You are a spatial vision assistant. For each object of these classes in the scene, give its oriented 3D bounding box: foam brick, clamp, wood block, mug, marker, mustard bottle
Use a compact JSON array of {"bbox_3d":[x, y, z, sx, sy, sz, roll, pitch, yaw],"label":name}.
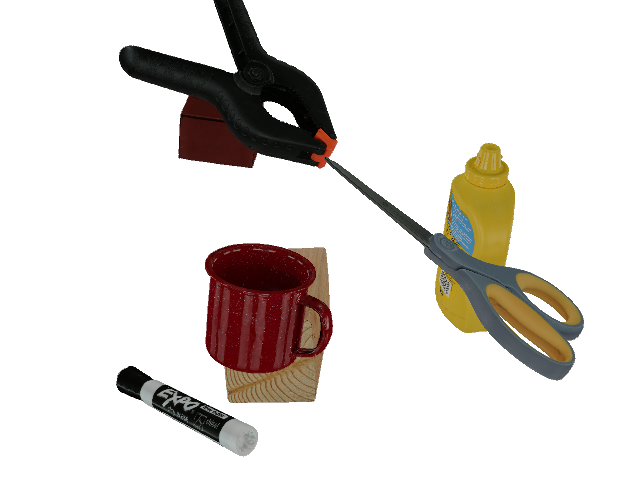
[{"bbox_3d":[-0.099,-0.111,1.068,0.078,0.051,0.053,8,35,2],"label":"foam brick"},{"bbox_3d":[-0.053,-0.126,0.810,0.171,0.120,0.039,35,-25,-1],"label":"clamp"},{"bbox_3d":[-0.042,0.085,1.138,0.091,0.090,0.206,-2,20,5],"label":"wood block"},{"bbox_3d":[-0.043,0.062,0.895,0.117,0.081,0.093,17,26,20],"label":"mug"},{"bbox_3d":[-0.087,0.105,0.671,0.121,0.020,0.020,18,12,40],"label":"marker"},{"bbox_3d":[0.154,-0.009,1.052,0.058,0.192,0.096,-4,36,-10],"label":"mustard bottle"}]

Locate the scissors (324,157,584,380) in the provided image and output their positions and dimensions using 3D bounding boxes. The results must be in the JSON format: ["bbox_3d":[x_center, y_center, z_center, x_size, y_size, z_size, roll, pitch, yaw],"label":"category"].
[{"bbox_3d":[0.093,0.009,0.684,0.096,0.016,0.202,-11,51,-49],"label":"scissors"}]
